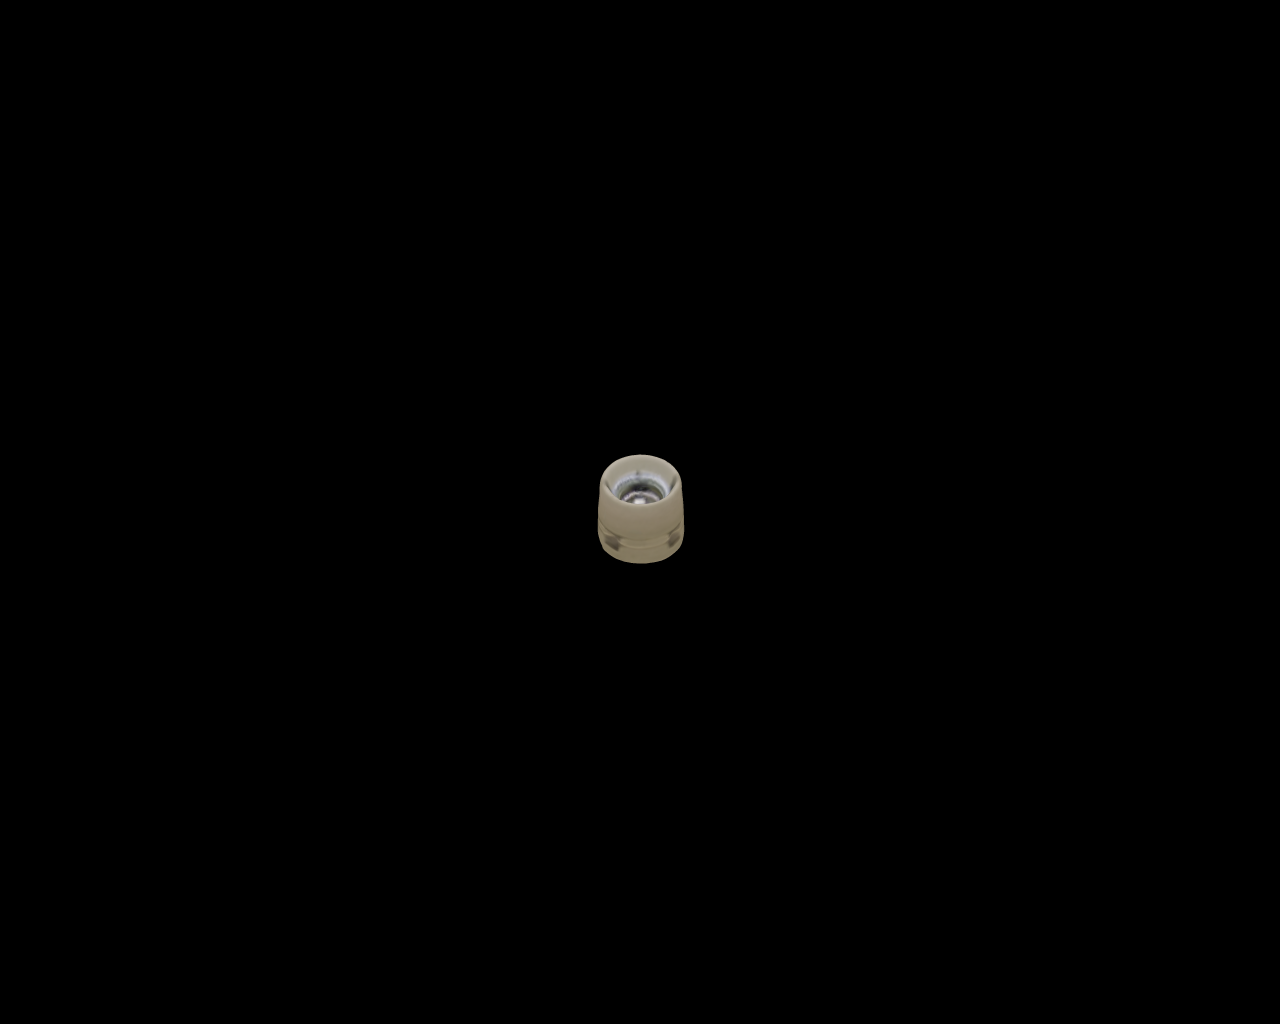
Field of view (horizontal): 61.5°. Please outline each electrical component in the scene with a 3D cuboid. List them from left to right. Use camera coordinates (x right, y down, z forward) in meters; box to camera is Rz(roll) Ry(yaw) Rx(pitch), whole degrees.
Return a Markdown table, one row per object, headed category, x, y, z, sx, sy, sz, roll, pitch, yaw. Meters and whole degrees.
| category | x | y | z | sx | sy | sz | roll | pitch | yaw |
| --- | --- | --- | --- | --- | --- | --- | --- | --- | --- |
| electrical component | 0.001 | -0.003 | 0.650 | 0.055 | 0.047 | 0.055 | 0 | 43 | 0 |
